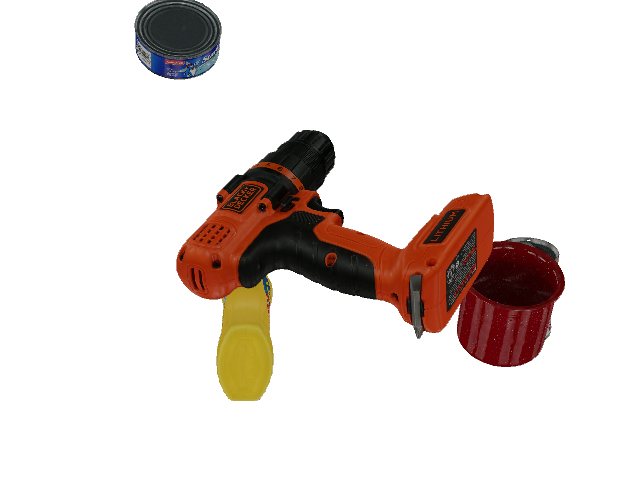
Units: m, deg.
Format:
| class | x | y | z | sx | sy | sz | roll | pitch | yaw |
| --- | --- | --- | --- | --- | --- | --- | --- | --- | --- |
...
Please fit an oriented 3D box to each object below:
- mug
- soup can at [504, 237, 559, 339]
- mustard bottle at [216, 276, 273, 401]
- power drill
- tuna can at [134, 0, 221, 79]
| class | x | y | z | sx | sy | sz | roll | pitch | yaw |
| --- | --- | --- | --- | --- | --- | --- | --- | --- | --- |
| mug | 0.163 | 0.053 | 0.980 | 0.093 | 0.081 | 0.117 | -16 | 43 | -21 |
| soup can | 0.228 | 0.056 | 1.190 | 0.068 | 0.102 | 0.068 | -1 | 28 | 1 |
| mustard bottle | -0.080 | 0.082 | 1.154 | 0.058 | 0.096 | 0.191 | -1 | 28 | -3 |
| power drill | 0.019 | -0.011 | 0.735 | 0.188 | 0.057 | 0.184 | 11 | 41 | 26 |
| tuna can | -0.143 | -0.202 | 1.069 | 0.086 | 0.086 | 0.034 | 0 | -35 | -9 |
